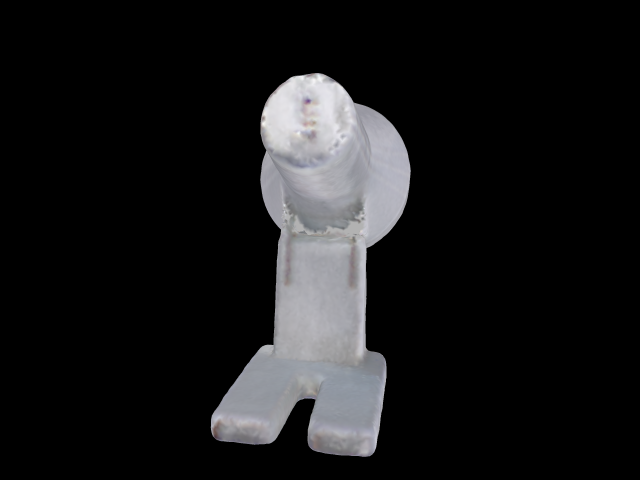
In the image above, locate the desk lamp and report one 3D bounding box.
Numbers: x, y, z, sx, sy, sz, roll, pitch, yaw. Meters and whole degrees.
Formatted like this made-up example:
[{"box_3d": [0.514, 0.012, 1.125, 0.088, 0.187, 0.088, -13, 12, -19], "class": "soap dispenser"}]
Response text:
[{"box_3d": [0.004, 0.001, 0.400, 0.117, 0.213, 0.203, 1, 9, 8], "class": "desk lamp"}]
